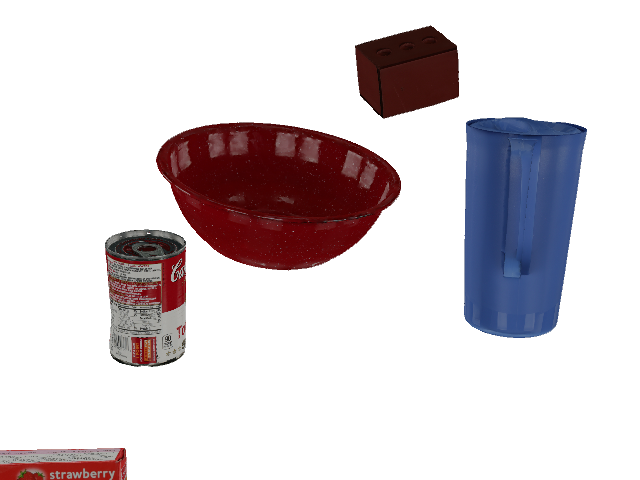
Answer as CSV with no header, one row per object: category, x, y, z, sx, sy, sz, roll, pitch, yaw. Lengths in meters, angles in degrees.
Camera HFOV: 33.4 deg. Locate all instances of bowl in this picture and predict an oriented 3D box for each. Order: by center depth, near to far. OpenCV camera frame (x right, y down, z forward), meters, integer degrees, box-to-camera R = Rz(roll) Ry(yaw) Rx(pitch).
bowl,-0.029,-0.025,0.711,0.162,0.055,0.162,6,25,-3

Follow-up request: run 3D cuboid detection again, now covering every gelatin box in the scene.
gelatin box,-0.145,0.147,0.552,0.089,0.073,0.030,-1,4,-3

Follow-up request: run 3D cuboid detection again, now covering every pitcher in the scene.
pitcher,0.223,-0.015,1.209,0.149,0.243,0.145,-8,17,-33

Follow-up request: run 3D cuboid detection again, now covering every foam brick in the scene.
foam brick,0.077,-0.149,0.943,0.078,0.051,0.053,-17,36,-14

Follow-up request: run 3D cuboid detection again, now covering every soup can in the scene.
soup can,-0.150,0.050,0.918,0.068,0.102,0.068,2,20,-1
